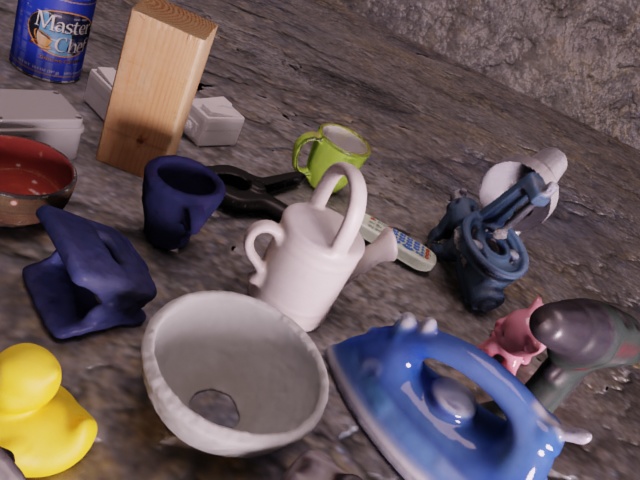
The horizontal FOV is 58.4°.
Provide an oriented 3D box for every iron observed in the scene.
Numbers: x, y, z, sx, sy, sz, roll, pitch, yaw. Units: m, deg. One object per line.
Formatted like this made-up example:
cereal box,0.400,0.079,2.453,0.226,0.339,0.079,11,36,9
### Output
iron,0.124,0.152,0.565,0.257,0.141,0.119,40,32,20

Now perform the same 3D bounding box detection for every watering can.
watering can,0.005,0.001,0.644,0.173,0.194,0.100,-6,44,-44

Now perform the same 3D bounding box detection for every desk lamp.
desk lamp,0.335,-0.060,0.986,0.117,0.213,0.204,39,32,18

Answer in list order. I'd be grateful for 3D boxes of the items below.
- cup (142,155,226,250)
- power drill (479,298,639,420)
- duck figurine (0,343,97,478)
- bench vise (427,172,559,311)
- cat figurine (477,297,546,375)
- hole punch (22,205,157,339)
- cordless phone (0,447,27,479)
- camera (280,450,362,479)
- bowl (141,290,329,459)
cup,-0.160,-0.027,0.649,0.092,0.095,0.117,6,37,-34
power drill,0.247,0.144,0.611,0.230,0.208,0.075,1,40,-38
duck figurine,-0.207,0.113,0.407,0.104,0.086,0.077,25,30,-5
bench vise,0.252,-0.031,0.868,0.122,0.219,0.207,1,40,-39
cat figurine,0.266,0.121,0.752,0.067,0.117,0.128,40,32,19
hole punch,-0.211,0.022,0.537,0.101,0.091,0.108,-8,46,-46
cordless phone,-0.223,0.109,0.303,0.147,0.185,0.094,32,30,6
camera,0.017,0.235,0.392,0.143,0.100,0.137,31,30,5
bowl,-0.081,0.126,0.502,0.168,0.074,0.167,21,31,-13
